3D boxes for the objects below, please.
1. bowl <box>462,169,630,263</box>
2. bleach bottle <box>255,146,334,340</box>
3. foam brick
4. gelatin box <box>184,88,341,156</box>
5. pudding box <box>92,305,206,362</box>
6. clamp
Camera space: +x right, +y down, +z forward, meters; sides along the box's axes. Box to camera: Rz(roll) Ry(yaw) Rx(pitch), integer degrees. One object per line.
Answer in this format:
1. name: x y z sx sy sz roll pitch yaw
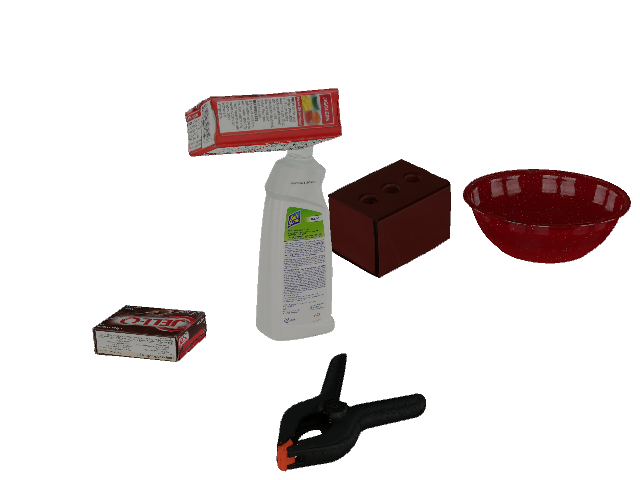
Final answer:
1. bowl: 0.221 -0.020 1.057 0.162 0.055 0.162 -1 23 0
2. bleach bottle: -0.025 -0.004 1.327 0.102 0.251 0.068 -8 23 -32
3. foam brick: 0.052 -0.017 0.788 0.078 0.051 0.053 -28 39 -32
4. gelatin box: -0.035 -0.068 0.618 0.073 0.030 0.089 -6 2 -16
5. pudding box: -0.207 0.113 1.302 0.114 0.039 0.090 1 14 16
6. clamp: 0.011 0.174 1.094 0.171 0.039 0.120 -21 32 -35
